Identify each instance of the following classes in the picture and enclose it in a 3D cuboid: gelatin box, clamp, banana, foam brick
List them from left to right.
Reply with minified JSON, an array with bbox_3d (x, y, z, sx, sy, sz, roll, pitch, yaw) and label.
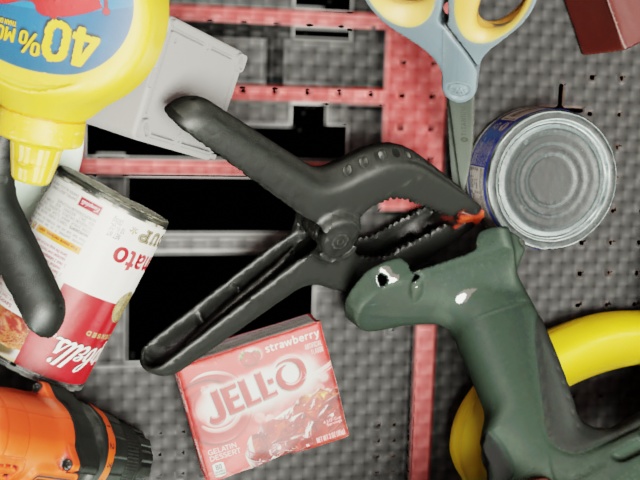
[{"bbox_3d":[-0.191,-0.031,0.533,0.120,0.039,0.171,-7,86,8],"label":"clamp"},{"bbox_3d":[-0.035,0.091,0.623,0.089,0.030,0.073,-16,101,-11],"label":"gelatin box"},{"bbox_3d":[-0.004,0.001,0.593,0.209,0.036,0.165,-1,123,-32],"label":"clamp"},{"bbox_3d":[0.148,0.088,0.658,0.197,0.037,0.069,-33,101,-16],"label":"banana"},{"bbox_3d":[0.175,-0.155,0.626,0.051,0.053,0.078,-25,103,-9],"label":"foam brick"}]

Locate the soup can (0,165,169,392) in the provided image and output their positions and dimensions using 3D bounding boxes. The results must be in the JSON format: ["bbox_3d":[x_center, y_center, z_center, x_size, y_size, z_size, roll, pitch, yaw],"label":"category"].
[{"bbox_3d":[-0.133,0.020,0.570,0.068,0.068,0.102,28,90,-16],"label":"soup can"}]

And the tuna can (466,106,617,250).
[{"bbox_3d":[0.134,-0.037,0.643,0.086,0.034,0.086,-2,99,-13],"label":"tuna can"}]

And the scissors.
[{"bbox_3d":[0.057,-0.093,0.562,0.096,0.202,0.016,14,58,-2],"label":"scissors"}]

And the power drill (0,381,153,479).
[{"bbox_3d":[-0.192,0.138,0.546,0.188,0.184,0.057,-32,66,6],"label":"power drill"}]

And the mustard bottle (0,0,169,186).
[{"bbox_3d":[-0.113,-0.118,0.479,0.096,0.058,0.192,16,103,7],"label":"mustard bottle"}]
